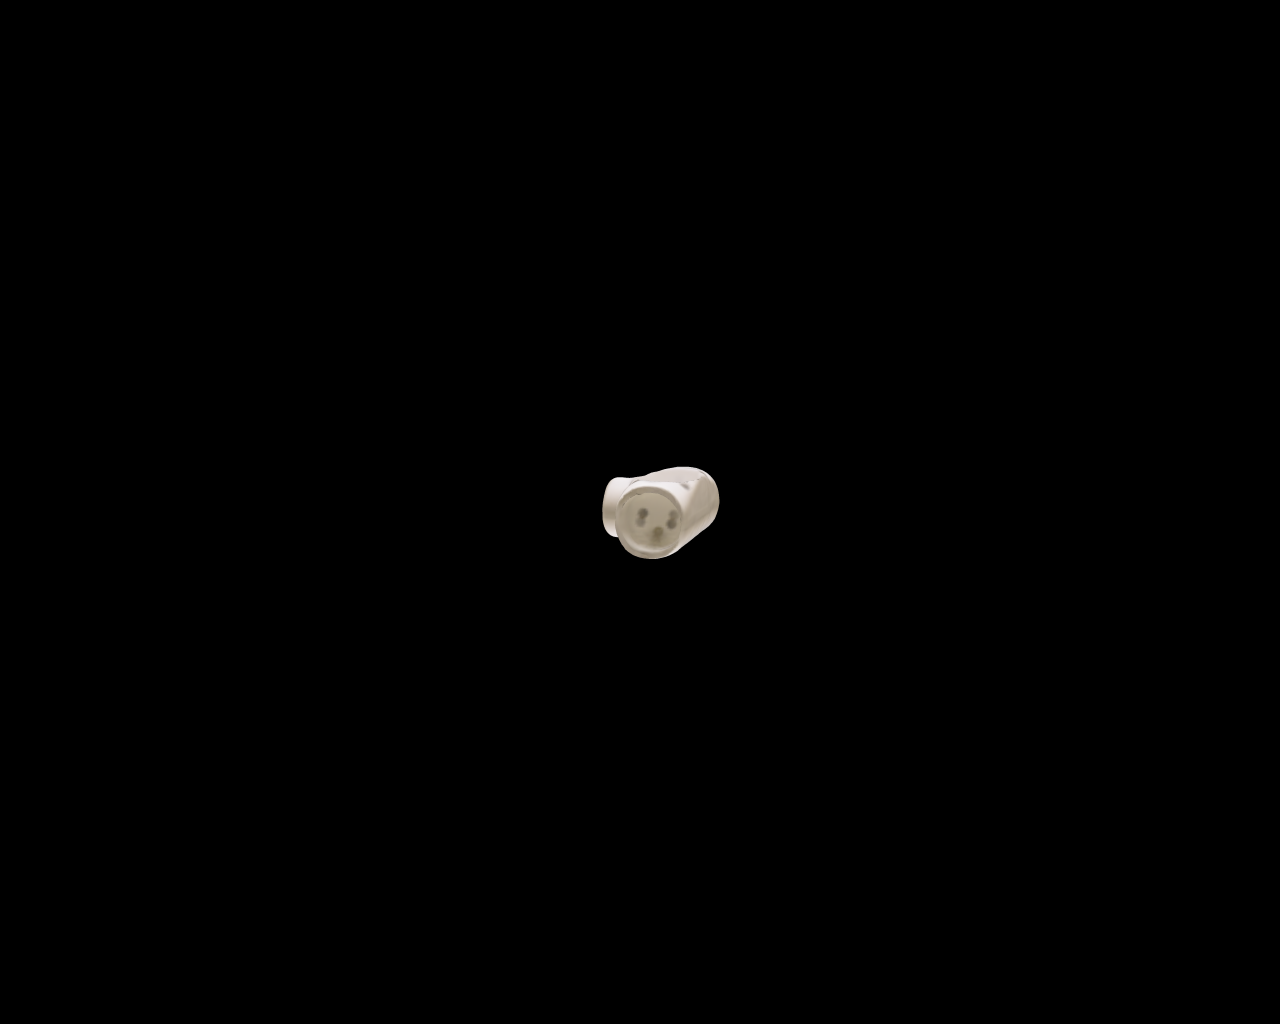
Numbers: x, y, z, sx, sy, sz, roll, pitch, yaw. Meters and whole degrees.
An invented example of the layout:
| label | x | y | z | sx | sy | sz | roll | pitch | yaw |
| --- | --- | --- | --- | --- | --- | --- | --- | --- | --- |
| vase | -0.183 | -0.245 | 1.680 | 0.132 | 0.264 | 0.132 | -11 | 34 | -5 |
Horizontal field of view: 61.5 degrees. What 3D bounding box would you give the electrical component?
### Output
| label | x | y | z | sx | sy | sz | roll | pitch | yaw |
| --- | --- | --- | --- | --- | --- | --- | --- | --- | --- |
| electrical component | 0.001 | -0.003 | 0.650 | 0.079 | 0.044 | 0.077 | 4 | 13 | 19 |
